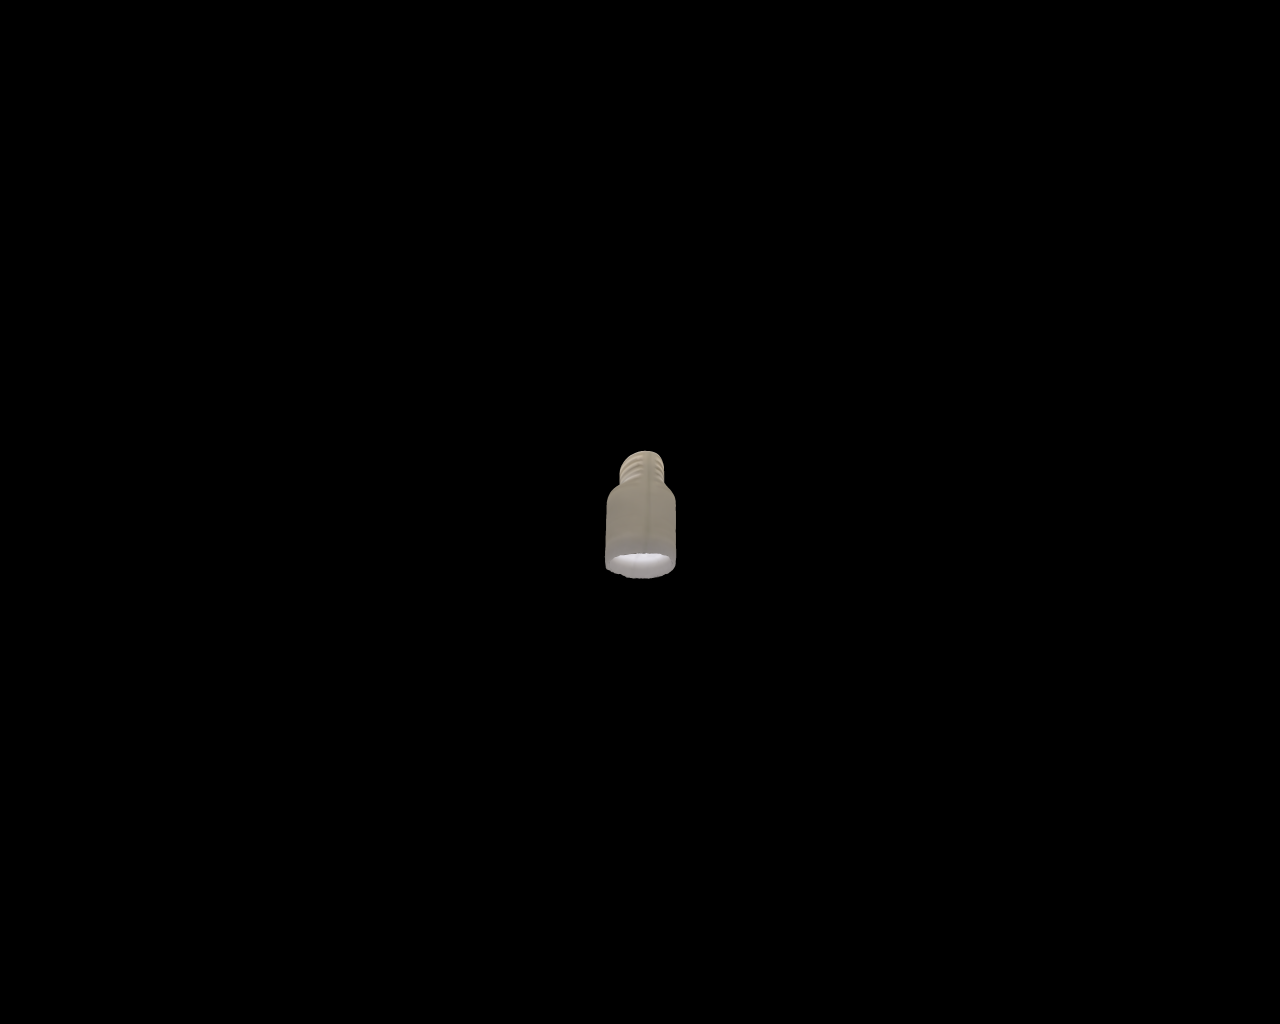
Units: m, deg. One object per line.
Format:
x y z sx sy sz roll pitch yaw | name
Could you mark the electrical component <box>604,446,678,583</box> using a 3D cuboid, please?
0.001 -0.003 0.650 0.043 0.081 0.043 0 -27 0 | electrical component
